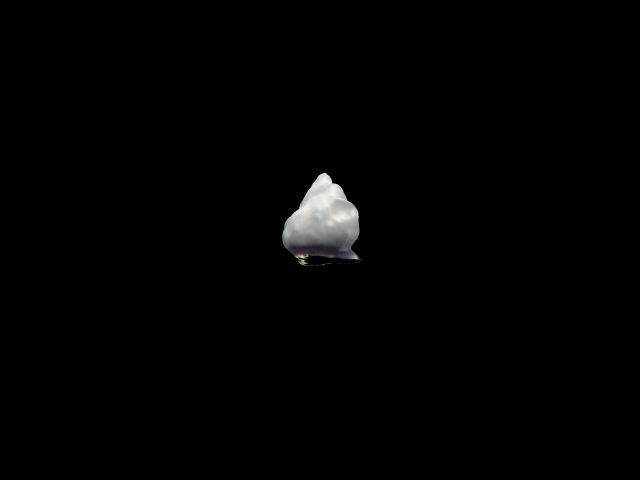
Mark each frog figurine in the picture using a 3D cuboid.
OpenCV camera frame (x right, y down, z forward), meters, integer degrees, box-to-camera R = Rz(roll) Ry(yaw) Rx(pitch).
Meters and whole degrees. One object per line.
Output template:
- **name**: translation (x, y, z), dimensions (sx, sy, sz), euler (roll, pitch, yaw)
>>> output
- **frog figurine**: translation (0.003, -0.043, 0.850), dimensions (0.122, 0.161, 0.136), euler (13, -20, -40)
